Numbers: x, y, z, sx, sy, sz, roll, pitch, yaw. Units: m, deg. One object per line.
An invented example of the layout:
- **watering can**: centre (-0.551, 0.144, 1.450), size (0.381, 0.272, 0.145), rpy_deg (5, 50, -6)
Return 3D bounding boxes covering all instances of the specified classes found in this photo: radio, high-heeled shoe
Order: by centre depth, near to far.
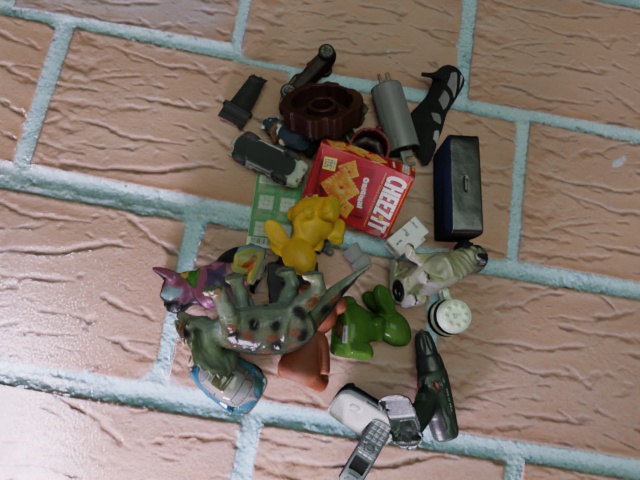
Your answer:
- **radio**: centre (0.309, -0.110, 1.220), size (0.073, 0.131, 0.229), rpy_deg (4, 77, -5)
- **high-heeled shoe**: centre (0.294, -0.303, 1.310), size (0.145, 0.086, 0.248), rpy_deg (-1, 96, -36)

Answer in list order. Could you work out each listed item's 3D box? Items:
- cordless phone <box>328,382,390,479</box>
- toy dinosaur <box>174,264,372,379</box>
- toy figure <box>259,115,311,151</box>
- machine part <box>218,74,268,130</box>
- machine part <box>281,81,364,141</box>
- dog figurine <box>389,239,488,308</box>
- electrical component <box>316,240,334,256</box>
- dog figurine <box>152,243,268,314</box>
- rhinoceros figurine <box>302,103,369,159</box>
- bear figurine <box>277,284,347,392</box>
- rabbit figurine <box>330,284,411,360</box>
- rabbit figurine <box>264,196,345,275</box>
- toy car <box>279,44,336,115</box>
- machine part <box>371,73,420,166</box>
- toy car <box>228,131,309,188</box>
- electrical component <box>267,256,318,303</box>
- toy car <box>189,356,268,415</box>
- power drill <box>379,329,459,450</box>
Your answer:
- **cordless phone**: centre (0.067, 0.404, 1.111), size (0.147, 0.088, 0.184), rpy_deg (32, 81, 2)
- **toy dinosaur**: centre (-0.093, 0.155, 1.027), size (0.405, 0.131, 0.192), rpy_deg (-5, 104, 0)
- **toy figure**: centre (-0.082, -0.244, 1.231), size (0.064, 0.155, 0.057), rpy_deg (-11, 119, -36)
- **machine part**: centre (-0.179, -0.333, 1.276), size (0.084, 0.039, 0.139), rpy_deg (31, 78, 8)
- **machine part**: centre (0.005, -0.284, 1.178), size (0.179, 0.056, 0.179), rpy_deg (-1, 43, 1)
- **dog figurine**: centre (0.263, 0.080, 1.188), size (0.190, 0.172, 0.121), rpy_deg (-2, 62, -27)
- **electrical component**: centre (-0.003, -0.004, 1.225), size (0.094, 0.021, 0.063), rpy_deg (30, 76, 3)
- **dog figurine**: centre (-0.238, 0.077, 1.145), size (0.219, 0.108, 0.191), rpy_deg (16, 77, 1)
- **rhinoceros figurine**: centre (0.032, -0.266, 1.260), size (0.112, 0.073, 0.190), rpy_deg (37, 77, 2)
- **bear figurine**: centre (-0.018, 0.203, 1.118), size (0.120, 0.131, 0.196), rpy_deg (15, 72, 11)
- **rabbit figurine**: centre (0.115, 0.183, 1.165), size (0.170, 0.121, 0.159), rpy_deg (6, 70, -22)
- **rabbit figurine**: centre (-0.037, -0.007, 1.134), size (0.162, 0.121, 0.173), rpy_deg (9, 58, 11)
- **toy car**: centre (-0.035, -0.380, 1.273), size (0.053, 0.089, 0.202), rpy_deg (41, 79, 4)
- **machine part**: centre (0.177, -0.287, 1.276), size (0.079, 0.079, 0.243), rpy_deg (-12, 80, -8)
- **toy car**: centre (-0.120, -0.183, 1.222), size (0.202, 0.056, 0.073), rpy_deg (28, 83, 21)
- **electrical component**: centre (-0.060, 0.092, 1.181), size (0.115, 0.058, 0.134), rpy_deg (-2, 78, -8)
- **toy car**: centre (-0.190, 0.284, 1.104), size (0.162, 0.103, 0.109), rpy_deg (35, 76, 1)
- **power drill**: centre (0.203, 0.316, 1.101), size (0.086, 0.207, 0.232), rpy_deg (-19, 86, 31)
